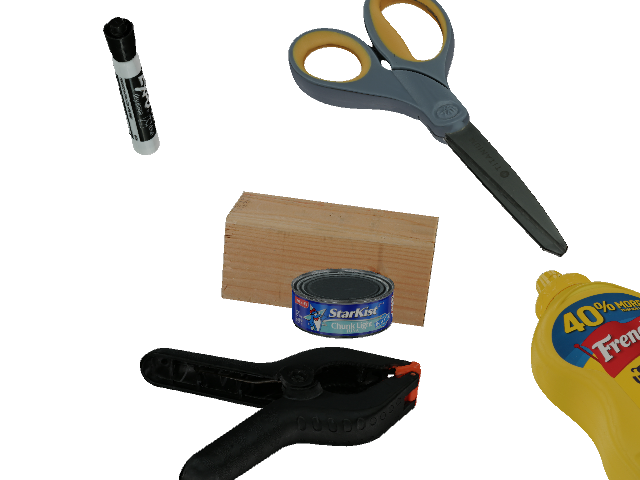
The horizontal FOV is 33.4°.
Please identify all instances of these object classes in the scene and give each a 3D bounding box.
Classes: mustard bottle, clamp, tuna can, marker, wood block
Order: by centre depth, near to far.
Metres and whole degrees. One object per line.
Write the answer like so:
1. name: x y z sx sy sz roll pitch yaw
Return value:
1. mustard bottle: 0.178 0.076 0.620 0.096 0.058 0.192 -14 35 -13
2. clamp: -0.018 0.101 0.630 0.171 0.039 0.120 -3 36 -11
3. marker: -0.125 -0.102 0.710 0.020 0.020 0.121 0 -34 2
4. tuna can: 0.018 0.052 0.887 0.086 0.034 0.086 0 16 0
5. wood block: 0.010 0.018 1.089 0.206 0.091 0.090 8 22 6

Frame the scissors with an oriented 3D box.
1. scissors: 0.041 -0.058 0.516 0.096 0.202 0.016 -14 -41 1
